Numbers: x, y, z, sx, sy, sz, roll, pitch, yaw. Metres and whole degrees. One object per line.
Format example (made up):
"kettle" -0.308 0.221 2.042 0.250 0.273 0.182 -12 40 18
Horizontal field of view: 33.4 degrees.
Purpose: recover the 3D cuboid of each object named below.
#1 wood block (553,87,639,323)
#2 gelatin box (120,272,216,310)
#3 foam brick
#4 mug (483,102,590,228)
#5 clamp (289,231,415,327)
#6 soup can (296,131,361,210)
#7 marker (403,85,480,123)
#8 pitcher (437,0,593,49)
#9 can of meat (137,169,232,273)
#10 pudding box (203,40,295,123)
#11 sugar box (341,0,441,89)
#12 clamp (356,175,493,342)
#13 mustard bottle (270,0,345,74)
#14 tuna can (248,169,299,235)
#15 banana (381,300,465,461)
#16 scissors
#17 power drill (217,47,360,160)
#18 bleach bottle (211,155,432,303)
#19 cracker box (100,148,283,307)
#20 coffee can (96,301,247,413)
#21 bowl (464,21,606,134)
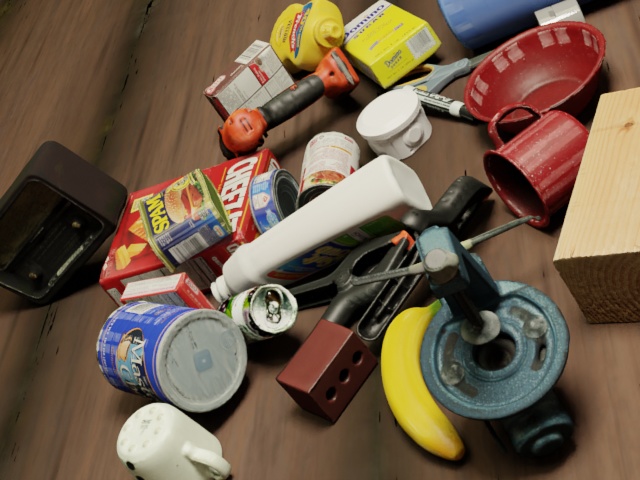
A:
"wood block" 0.283 -0.036 0.938 0.091 0.090 0.206 -7 44 37
"gelatin box" -0.171 0.075 1.216 0.089 0.073 0.030 -12 41 31
"foam brick" 0.007 0.125 1.022 0.051 0.053 0.078 13 59 48
"mug" 0.212 -0.081 1.037 0.081 0.117 0.093 -37 0 -11
"clamp" 0.024 0.048 1.110 0.171 0.039 0.120 -41 39 -2
"soup can" 0.011 -0.070 1.234 0.069 0.068 0.102 -19 37 23
"marker" 0.144 -0.159 1.251 0.121 0.020 0.020 26 67 43
"pitcher" 0.267 -0.326 1.275 0.243 0.149 0.145 -23 52 25
"can of meat" -0.152 -0.025 1.209 0.084 0.057 0.102 -31 39 4
"pudding box" -0.092 -0.202 1.459 0.113 0.090 0.039 -46 37 -14
"sugar box" 0.082 -0.260 1.398 0.093 0.048 0.176 -37 29 -1
"clamp" 0.113 -0.011 1.030 0.036 0.165 0.209 34 52 14
"mustard bottle" -0.012 -0.277 1.448 0.192 0.058 0.096 19 91 68
"tuna can" -0.047 -0.038 1.231 0.034 0.086 0.086 -17 39 23
"banana" 0.089 0.123 0.966 0.070 0.037 0.197 -23 37 20
"scissors" 0.163 -0.195 1.294 0.202 0.016 0.096 -7 46 36
"power drill" -0.046 -0.166 1.370 0.187 0.057 0.184 -35 3 -9
"bleach bottle" -0.008 0.001 1.156 0.251 0.102 0.068 -31 67 20
"cracker box" -0.152 -0.012 1.303 0.214 0.072 0.164 -17 40 25
"coffee can" -0.156 0.119 1.110 0.141 0.102 0.102 2 49 53
"bowl" 0.240 -0.165 1.156 0.162 0.055 0.162 -23 37 18
